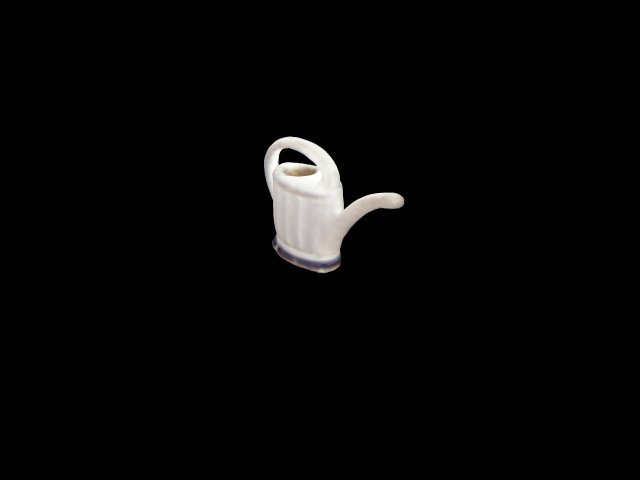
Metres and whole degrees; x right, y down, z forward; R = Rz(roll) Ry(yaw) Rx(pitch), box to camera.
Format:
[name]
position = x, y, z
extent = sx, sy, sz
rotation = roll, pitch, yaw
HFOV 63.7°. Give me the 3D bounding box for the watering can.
[watering can]
position = 0.003, -0.043, 0.850
extent = 0.105, 0.220, 0.352
rotation = -18, 33, -31
